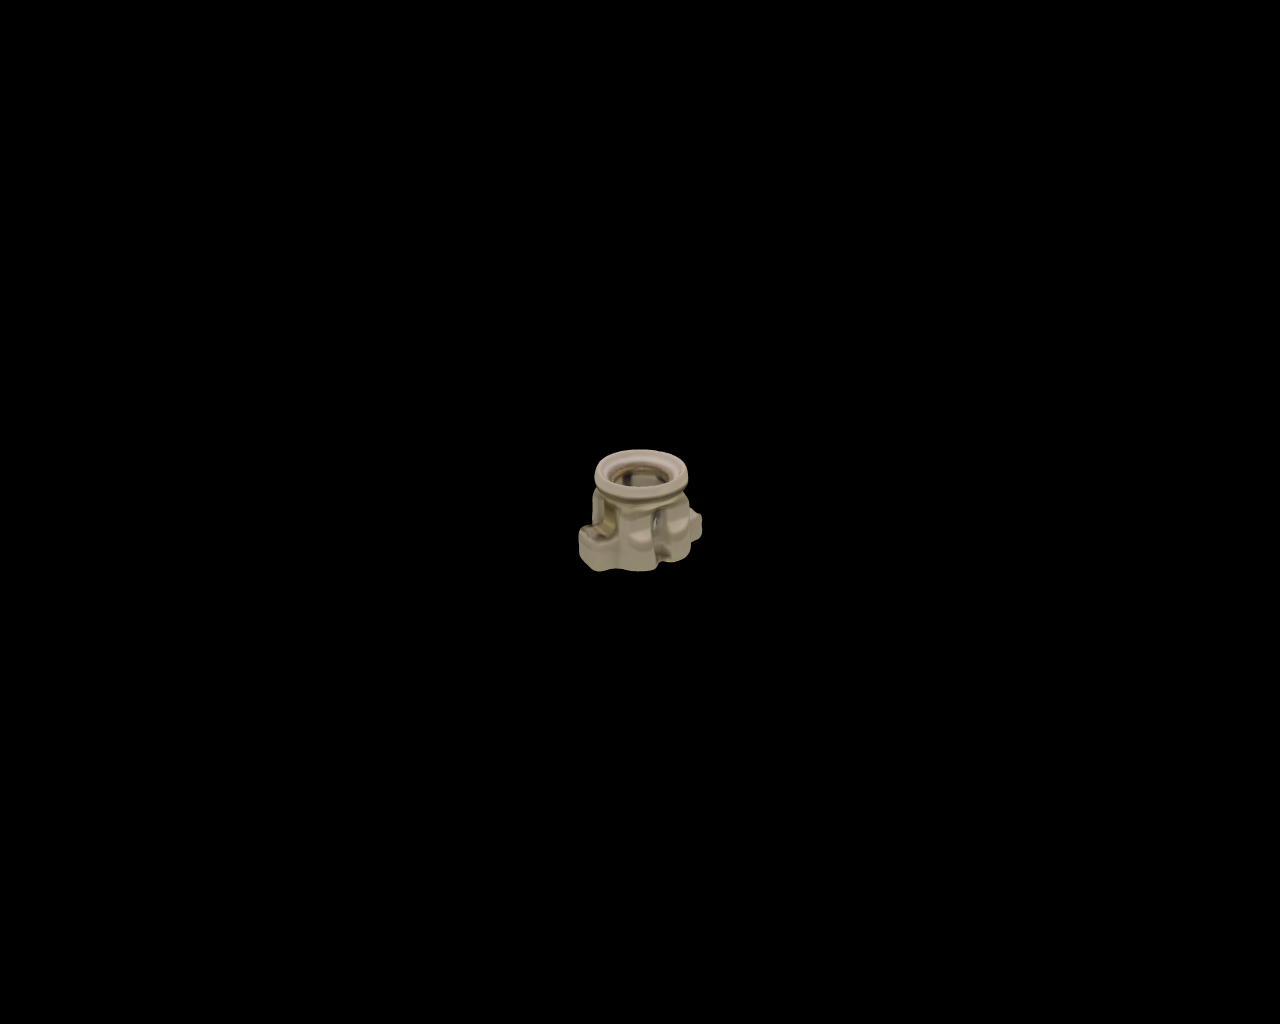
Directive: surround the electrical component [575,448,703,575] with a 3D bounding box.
[{"bbox_3d":[0.001,-0.003,0.650,0.078,0.056,0.058,-16,32,-27],"label":"electrical component"}]
